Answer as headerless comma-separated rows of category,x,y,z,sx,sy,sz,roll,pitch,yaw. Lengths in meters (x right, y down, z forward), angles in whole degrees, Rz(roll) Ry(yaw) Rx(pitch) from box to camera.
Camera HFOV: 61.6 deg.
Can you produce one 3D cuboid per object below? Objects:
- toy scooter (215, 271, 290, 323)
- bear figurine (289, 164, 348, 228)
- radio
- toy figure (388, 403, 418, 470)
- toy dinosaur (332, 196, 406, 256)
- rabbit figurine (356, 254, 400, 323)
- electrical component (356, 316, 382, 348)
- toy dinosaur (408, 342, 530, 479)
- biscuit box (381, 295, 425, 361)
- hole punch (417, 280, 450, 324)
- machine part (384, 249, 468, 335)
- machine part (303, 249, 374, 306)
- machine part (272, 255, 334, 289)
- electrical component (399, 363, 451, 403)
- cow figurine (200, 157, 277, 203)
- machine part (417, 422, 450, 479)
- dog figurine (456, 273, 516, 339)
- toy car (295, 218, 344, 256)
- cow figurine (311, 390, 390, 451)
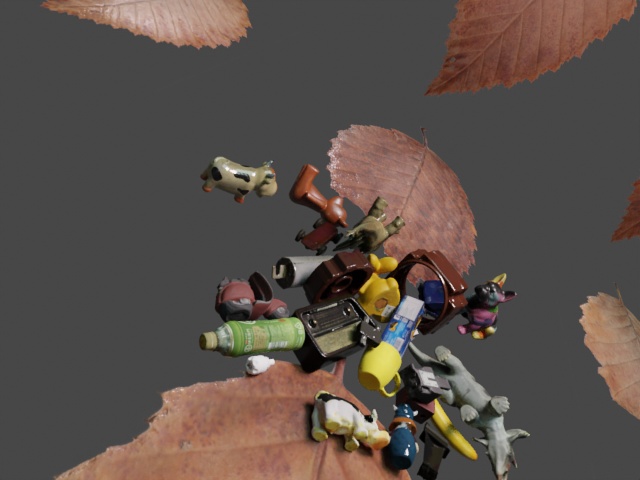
toy scooter,-0.153,0.118,1.158,0.183,0.075,0.135,14,40,-42
bear figurine,0.011,-0.123,1.594,0.196,0.132,0.120,28,2,-7
radio,0.027,0.207,1.236,0.229,0.073,0.131,-8,55,-52
toy figure,0.175,0.414,1.148,0.064,0.058,0.154,39,26,-9
toy dinosaur,0.132,-0.012,1.468,0.105,0.198,0.471,44,-2,14
rabbit figurine,0.133,0.113,1.424,0.122,0.162,0.173,9,24,-23
electrical component,0.113,0.216,1.225,0.063,0.021,0.094,34,32,-10
toy dinosaur,0.359,0.387,1.322,0.405,0.131,0.192,52,-5,43
biscuit box,0.201,0.229,1.345,0.059,0.062,0.203,19,44,21
hole punch,0.365,0.176,1.628,0.116,0.092,0.142,27,37,-14
machine part,0.284,0.142,1.471,0.087,0.201,0.201,-5,53,-47
machine part,0.043,0.097,1.308,0.179,0.179,0.056,0,46,-47
machine part,-0.029,0.079,1.340,0.243,0.079,0.079,-1,50,-48
electrical component,0.243,0.329,1.230,0.119,0.048,0.075,20,38,-40
cow figurine,-0.202,-0.164,1.418,0.195,0.127,0.085,18,40,-28
machine part,0.246,0.466,1.177,0.084,0.039,0.139,47,30,1
dog figurine,0.512,0.200,1.627,0.191,0.219,0.108,19,40,-30
toy car,-0.003,-0.005,1.496,0.089,0.053,0.202,38,26,6
cow figurine,0.061,0.365,1.084,0.167,0.068,0.098,26,28,-23
